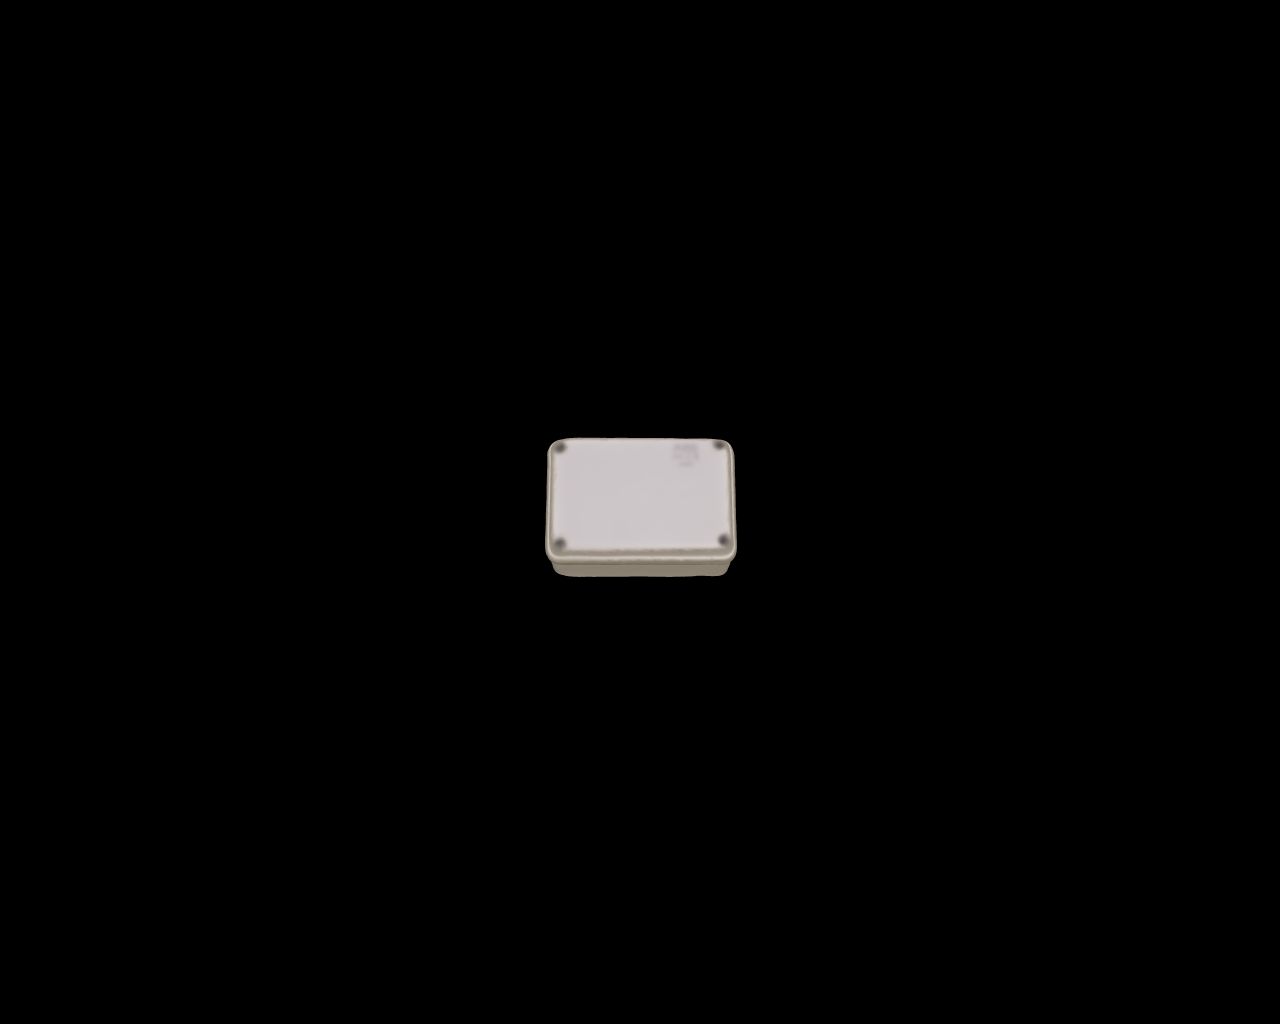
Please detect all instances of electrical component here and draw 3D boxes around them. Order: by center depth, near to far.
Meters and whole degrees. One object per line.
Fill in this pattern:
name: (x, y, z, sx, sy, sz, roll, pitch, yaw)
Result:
electrical component: (0.001, -0.003, 0.650, 0.113, 0.078, 0.057, 0, -17, 0)
